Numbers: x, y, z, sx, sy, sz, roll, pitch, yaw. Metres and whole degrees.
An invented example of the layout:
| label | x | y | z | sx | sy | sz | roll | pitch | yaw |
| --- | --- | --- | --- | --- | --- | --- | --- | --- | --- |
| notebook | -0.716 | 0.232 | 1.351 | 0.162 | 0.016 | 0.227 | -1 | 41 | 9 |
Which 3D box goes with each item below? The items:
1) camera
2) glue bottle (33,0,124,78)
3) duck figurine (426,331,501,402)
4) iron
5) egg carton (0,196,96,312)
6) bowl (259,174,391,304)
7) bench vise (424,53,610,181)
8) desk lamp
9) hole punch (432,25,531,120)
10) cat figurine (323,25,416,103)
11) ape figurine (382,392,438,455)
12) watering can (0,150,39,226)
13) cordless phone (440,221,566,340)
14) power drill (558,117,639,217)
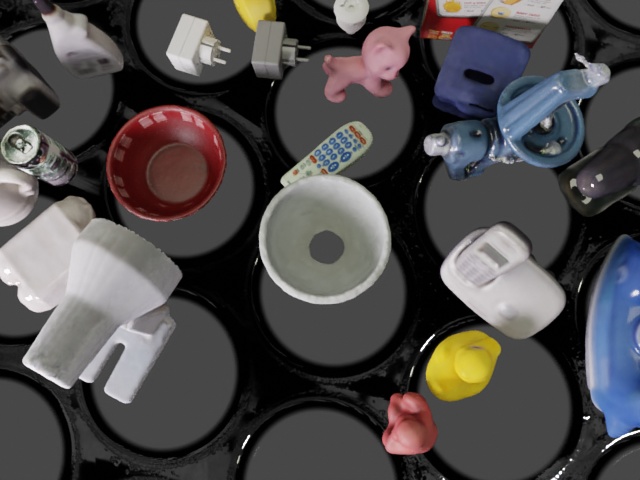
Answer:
| label | x | y | z | sx | sy | sz | roll | pitch | yaw |
| --- | --- | --- | --- | --- | --- | --- | --- | --- | --- |
| camera | -0.464 | -0.212 | 0.788 | 0.137 | 0.101 | 0.143 | -42 | 81 | -5 |
| glue bottle | -0.327 | -0.271 | 0.757 | 0.078 | 0.173 | 0.037 | -10 | 80 | 1 |
| duck figurine | 0.181 | 0.157 | 0.709 | 0.104 | 0.086 | 0.077 | -40 | 81 | -5 |
| iron | 0.399 | 0.109 | 0.682 | 0.118 | 0.141 | 0.258 | 0 | 80 | 2 |
| egg carton | -0.346 | 0.019 | 0.760 | 0.150 | 0.069 | 0.107 | -43 | 81 | -5 |
| bowl | 0.007 | 0.003 | 0.748 | 0.167 | 0.075 | 0.167 | 0 | 80 | 2 |
| bench vise | 0.241 | -0.132 | 0.689 | 0.207 | 0.220 | 0.121 | -29 | 80 | -3 |
| desk lamp | -0.243 | 0.092 | 0.671 | 0.118 | 0.213 | 0.203 | 26 | 82 | 7 |
| hole punch | 0.216 | -0.218 | 0.770 | 0.108 | 0.091 | 0.101 | 20 | 81 | 5 |
| cat figurine | 0.065 | -0.242 | 0.766 | 0.127 | 0.118 | 0.067 | -8 | 80 | 1 |
| ape figurine | 0.109 | 0.230 | 0.696 | 0.078 | 0.092 | 0.076 | -43 | 81 | -5 |
| watering can | -0.458 | -0.082 | 0.718 | 0.173 | 0.194 | 0.101 | -18 | 80 | -1 |
| cordless phone | 0.228 | 0.045 | 0.677 | 0.147 | 0.185 | 0.094 | 39 | 84 | 8 |
| power drill | 0.371 | -0.096 | 0.684 | 0.229 | 0.208 | 0.075 | -33 | 80 | -4 |
